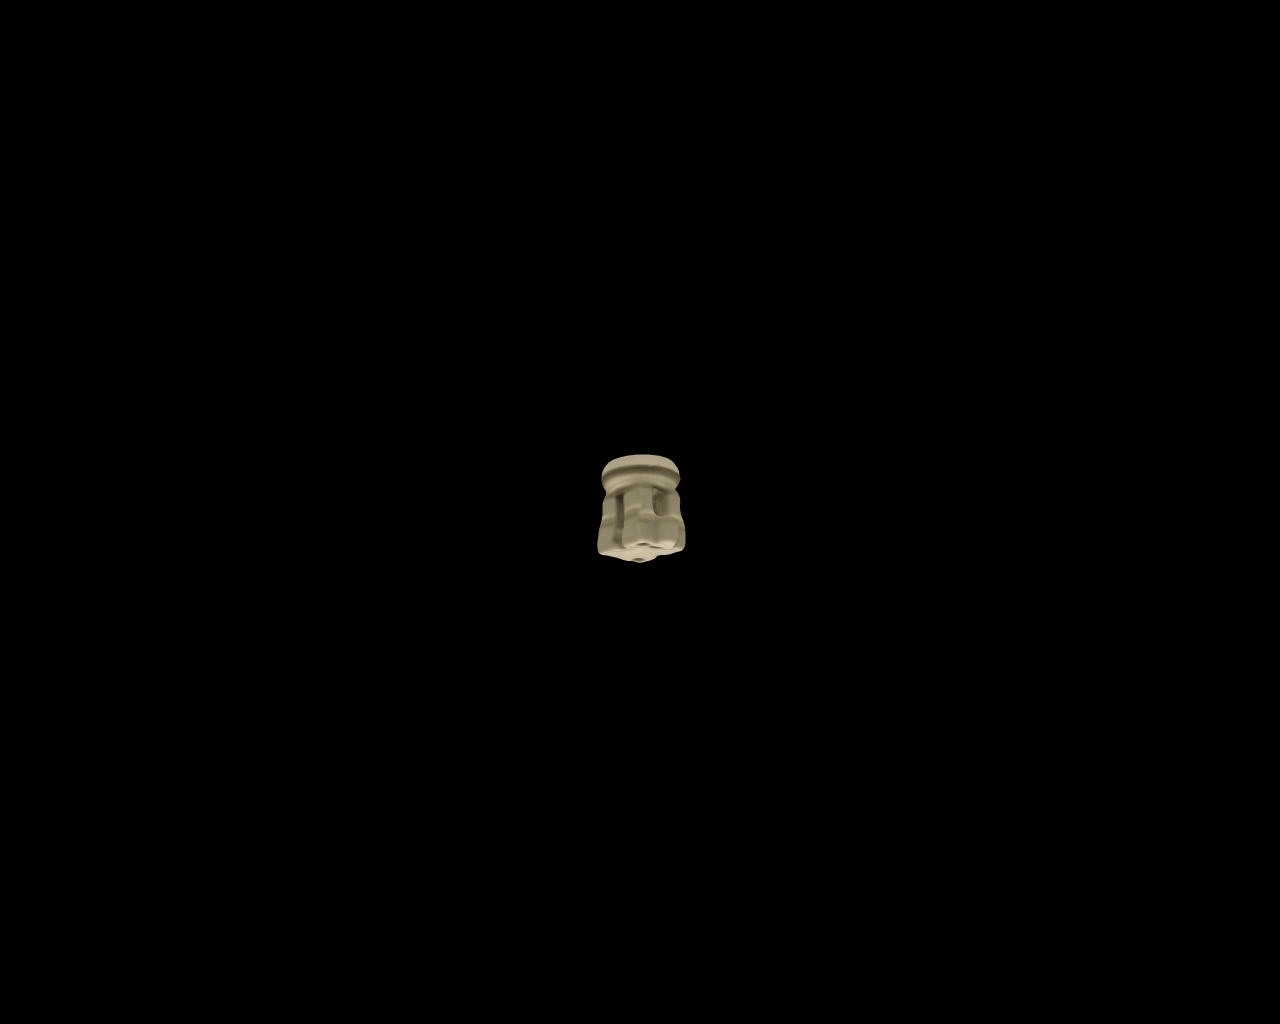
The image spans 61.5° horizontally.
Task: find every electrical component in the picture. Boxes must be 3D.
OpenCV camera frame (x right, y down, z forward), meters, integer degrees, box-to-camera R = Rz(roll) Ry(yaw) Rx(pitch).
[{"bbox_3d":[0.001,-0.003,0.650,0.048,0.055,0.066,14,-22,-38],"label":"electrical component"}]
